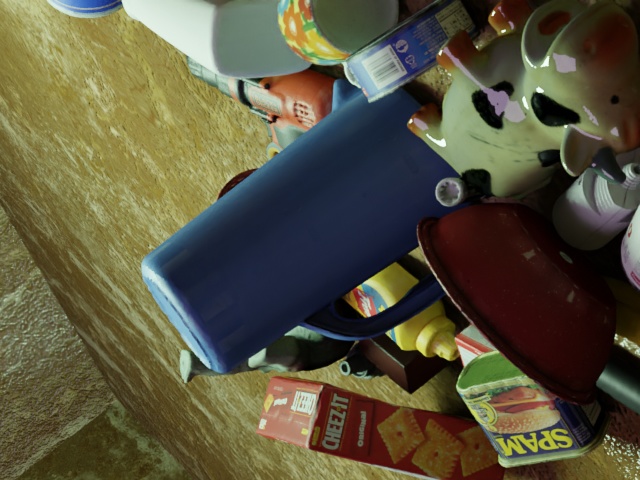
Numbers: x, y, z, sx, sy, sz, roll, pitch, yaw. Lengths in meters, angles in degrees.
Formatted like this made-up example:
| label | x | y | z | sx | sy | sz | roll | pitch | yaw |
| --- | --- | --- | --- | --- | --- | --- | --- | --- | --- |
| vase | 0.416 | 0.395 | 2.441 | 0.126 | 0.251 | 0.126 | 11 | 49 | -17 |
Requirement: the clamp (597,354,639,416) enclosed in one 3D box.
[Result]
| label | x | y | z | sx | sy | sz | roll | pitch | yaw |
| --- | --- | --- | --- | --- | --- | --- | --- | --- | --- |
| clamp | 0.259 | 0.130 | 0.763 | 0.164 | 0.036 | 0.210 | 55 | 158 | -3 |

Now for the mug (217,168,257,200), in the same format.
| label | x | y | z | sx | sy | sz | roll | pitch | yaw |
| --- | --- | --- | --- | --- | --- | --- | --- | --- | --- |
| mug | -0.049 | -0.013 | 1.137 | 0.117 | 0.093 | 0.081 | 22 | 155 | 18 |

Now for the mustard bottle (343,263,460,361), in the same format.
| label | x | y | z | sx | sy | sz | roll | pitch | yaw |
| --- | --- | --- | --- | --- | --- | --- | --- | --- | --- |
| mustard bottle | 0.063 | 0.053 | 1.031 | 0.192 | 0.058 | 0.096 | 39 | 158 | 32 |

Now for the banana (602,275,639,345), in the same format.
| label | x | y | z | sx | sy | sz | roll | pitch | yaw |
| --- | --- | --- | --- | --- | --- | --- | --- | --- | --- |
| banana | 0.218 | 0.059 | 0.740 | 0.069 | 0.037 | 0.198 | 48 | 165 | -29 |

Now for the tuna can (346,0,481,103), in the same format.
| label | x | y | z | sx | sy | sz | roll | pitch | yaw |
| --- | --- | --- | --- | --- | --- | --- | --- | --- | --- |
| tuna can | 0.060 | -0.127 | 0.699 | 0.034 | 0.086 | 0.086 | 57 | 160 | -9 |

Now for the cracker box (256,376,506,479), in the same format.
| label | x | y | z | sx | sy | sz | roll | pitch | yaw |
| --- | --- | --- | --- | --- | --- | --- | --- | --- | --- |
| cracker box | 0.063 | 0.198 | 1.102 | 0.213 | 0.072 | 0.164 | 17 | 169 | -19 |

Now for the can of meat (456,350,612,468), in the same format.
| label | x | y | z | sx | sy | sz | roll | pitch | yaw |
| --- | --- | --- | --- | --- | --- | --- | --- | --- | --- |
| can of meat | 0.174 | 0.134 | 0.883 | 0.102 | 0.057 | 0.084 | -20 | 110 | 42 |

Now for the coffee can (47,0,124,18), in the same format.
| label | x | y | z | sx | sy | sz | roll | pitch | yaw |
| --- | --- | --- | --- | --- | --- | --- | --- | --- | --- |
| coffee can | -0.227 | -0.296 | 1.017 | 0.103 | 0.102 | 0.140 | 46 | 159 | 17 |

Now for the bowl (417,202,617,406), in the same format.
| label | x | y | z | sx | sy | sz | roll | pitch | yaw |
| --- | --- | --- | --- | --- | --- | --- | --- | --- | --- |
| bowl | 0.139 | 0.027 | 0.689 | 0.162 | 0.055 | 0.162 | 37 | -159 | -18 |

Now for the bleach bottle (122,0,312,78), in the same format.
| label | x | y | z | sx | sy | sz | roll | pitch | yaw |
| --- | --- | --- | --- | --- | --- | --- | --- | --- | --- |
| bleach bottle | -0.103 | -0.205 | 0.934 | 0.251 | 0.102 | 0.068 | 38 | 132 | 52 |

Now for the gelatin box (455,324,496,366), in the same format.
| label | x | y | z | sx | sy | sz | roll | pitch | yaw |
| --- | --- | --- | --- | --- | --- | --- | --- | --- | --- |
| gelatin box | 0.167 | 0.124 | 0.966 | 0.073 | 0.030 | 0.089 | 26 | 147 | 48 |

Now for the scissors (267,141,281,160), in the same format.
| label | x | y | z | sx | sy | sz | roll | pitch | yaw |
| --- | --- | --- | --- | --- | --- | --- | --- | --- | --- |
| scissors | -0.039 | -0.112 | 1.041 | 0.096 | 0.016 | 0.201 | 28 | 149 | 49 |

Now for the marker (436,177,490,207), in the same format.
| label | x | y | z | sx | sy | sz | roll | pitch | yaw |
| --- | --- | --- | --- | --- | --- | --- | --- | --- | --- |
| marker | 0.105 | -0.036 | 0.754 | 0.020 | 0.020 | 0.121 | 49 | -161 | 10 |

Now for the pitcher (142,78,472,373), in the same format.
| label | x | y | z | sx | sy | sz | roll | pitch | yaw |
| --- | --- | --- | --- | --- | --- | --- | --- | --- | --- |
| pitcher | -0.005 | 0.001 | 0.824 | 0.149 | 0.242 | 0.145 | 39 | 160 | 48 |

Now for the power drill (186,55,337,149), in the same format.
| label | x | y | z | sx | sy | sz | roll | pitch | yaw |
| --- | --- | --- | --- | --- | --- | --- | --- | --- | --- |
| power drill | -0.039 | -0.091 | 0.981 | 0.185 | 0.057 | 0.187 | 27 | 147 | 36 |

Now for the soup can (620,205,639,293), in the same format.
| label | x | y | z | sx | sy | sz | roll | pitch | yaw |
| --- | --- | --- | --- | --- | --- | --- | --- | --- | --- |
| soup can | 0.210 | -0.012 | 0.586 | 0.068 | 0.068 | 0.102 | 44 | 159 | 22 |

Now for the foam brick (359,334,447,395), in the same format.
| label | x | y | z | sx | sy | sz | roll | pitch | yaw |
| --- | --- | --- | --- | --- | --- | --- | --- | --- | --- |
| foam brick | 0.082 | 0.108 | 1.090 | 0.078 | 0.053 | 0.051 | 37 | 155 | 36 |
